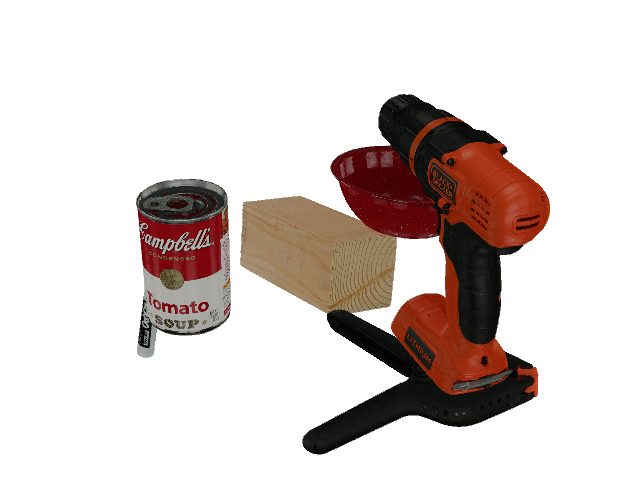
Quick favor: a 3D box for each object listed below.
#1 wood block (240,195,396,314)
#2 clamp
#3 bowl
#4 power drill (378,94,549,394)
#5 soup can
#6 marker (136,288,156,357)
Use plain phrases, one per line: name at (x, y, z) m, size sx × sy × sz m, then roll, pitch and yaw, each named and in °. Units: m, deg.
wood block at (-0.007, 0.014, 1.300) m, size 0.090 × 0.090 × 0.206 m, roll -7°, pitch 19°, yaw -33°
clamp at (0.087, 0.133, 0.962) m, size 0.210 × 0.036 × 0.164 m, roll 4°, pitch 44°, yaw 17°
bowl at (0.089, -0.044, 1.080) m, size 0.162 × 0.055 × 0.162 m, roll 4°, pitch 24°, yaw -2°
power drill at (0.091, 0.002, 0.778) m, size 0.057 × 0.188 × 0.185 m, roll -13°, pitch 34°, yaw -19°
soup can at (-0.104, 0.013, 0.816) m, size 0.068 × 0.102 × 0.068 m, roll 0°, pitch 30°, yaw 0°
marker at (-0.182, 0.075, 1.140) m, size 0.020 × 0.121 × 0.020 m, roll 8°, pitch 36°, yaw -6°
